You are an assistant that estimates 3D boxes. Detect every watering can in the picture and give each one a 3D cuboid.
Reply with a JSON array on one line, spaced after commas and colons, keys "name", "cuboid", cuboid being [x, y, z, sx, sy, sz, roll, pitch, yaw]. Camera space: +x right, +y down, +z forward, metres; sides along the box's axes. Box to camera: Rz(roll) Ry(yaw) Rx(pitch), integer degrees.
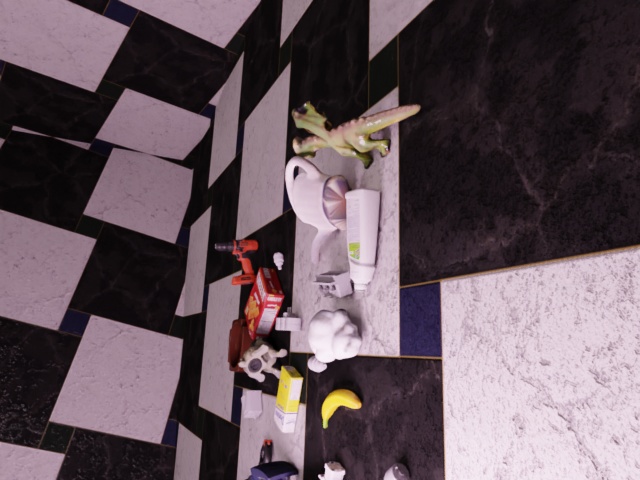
[{"name": "watering can", "cuboid": [0.004, -0.073, 1.453, 0.225, 0.105, 0.342, 11, 125, 47]}]

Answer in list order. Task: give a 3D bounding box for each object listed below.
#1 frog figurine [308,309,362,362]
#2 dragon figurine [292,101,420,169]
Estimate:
[{"name": "frog figurine", "cuboid": [0.035, 0.247, 1.287, 0.137, 0.122, 0.161, -58, 15, 6]}, {"name": "dragon figurine", "cuboid": [0.047, -0.282, 1.294, 0.405, 0.242, 0.124, 146, 133, -62]}]
